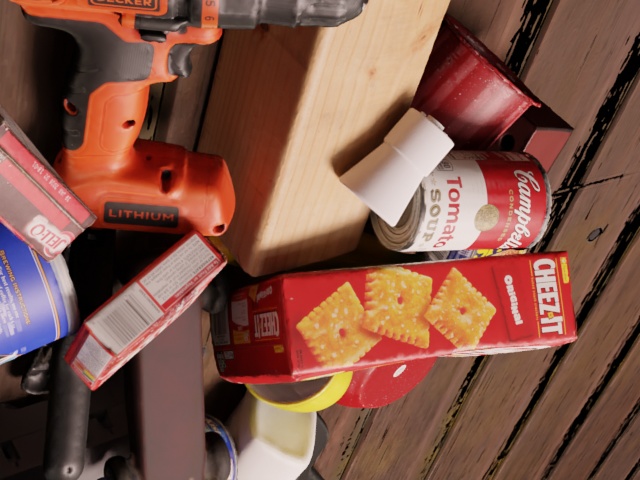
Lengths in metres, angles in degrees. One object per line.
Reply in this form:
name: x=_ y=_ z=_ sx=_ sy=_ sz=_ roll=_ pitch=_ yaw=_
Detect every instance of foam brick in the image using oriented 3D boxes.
foam brick: x=0.145 y=-0.087 z=0.827 sx=0.051 sy=0.078 sz=0.053 roll=-3 pitch=130 yaw=-42

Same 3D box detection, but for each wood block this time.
wood block: x=-0.007 y=-0.088 z=0.659 sx=0.090 sy=0.091 sz=0.206 roll=-14 pitch=139 yaw=-35

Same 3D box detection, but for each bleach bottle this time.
bleach bottle: x=-0.099 y=0.237 z=0.960 sx=0.068 sy=0.102 sz=0.251 roll=31 pitch=118 yaw=-15

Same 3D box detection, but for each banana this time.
banana: x=-0.014 y=0.003 z=0.789 sx=0.197 sy=0.037 sz=0.070 roll=4 pitch=170 yaw=-39

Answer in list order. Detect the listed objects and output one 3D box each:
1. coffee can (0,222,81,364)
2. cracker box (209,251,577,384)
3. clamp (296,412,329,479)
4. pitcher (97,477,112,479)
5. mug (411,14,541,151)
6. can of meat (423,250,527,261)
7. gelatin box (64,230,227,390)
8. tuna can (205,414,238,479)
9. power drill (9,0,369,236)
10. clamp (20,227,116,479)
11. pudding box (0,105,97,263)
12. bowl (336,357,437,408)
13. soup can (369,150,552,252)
coffee can: x=-0.216 y=0.032 z=0.577 sx=0.140 sy=0.103 sz=0.103 roll=-24 pitch=144 yaw=-24
cracker box: x=0.046 y=0.057 z=0.758 sx=0.213 sy=0.072 sz=0.164 roll=-3 pitch=174 yaw=-23
clamp: x=-0.049 y=0.227 z=1.038 sx=0.164 sy=0.036 sz=0.210 roll=-21 pitch=140 yaw=-26
pitcher: x=-0.217 y=0.210 z=0.624 sx=0.145 sy=0.149 sz=0.242 roll=-35 pitch=143 yaw=13
mug: x=0.096 y=-0.101 z=0.764 sx=0.082 sy=0.093 sz=0.117 roll=-46 pitch=-178 yaw=17
can of meat: x=0.142 y=0.001 z=0.947 sx=0.101 sy=0.057 sz=0.084 roll=-17 pitch=143 yaw=-31
gelatin box: x=-0.100 y=0.040 z=0.610 sx=0.089 sy=0.030 sz=0.073 roll=-42 pitch=179 yaw=-31
tuna can: x=-0.108 y=0.188 z=0.887 sx=0.033 sy=0.086 sz=0.086 roll=5 pitch=126 yaw=-45
power drill: x=-0.075 y=-0.085 z=0.566 sx=0.184 sy=0.057 sz=0.188 roll=6 pitch=135 yaw=-5
clamp: x=-0.162 y=0.056 z=0.685 sx=0.039 sy=0.120 sz=0.171 roll=7 pitch=102 yaw=-33
pudding box: x=-0.168 y=-0.050 z=0.519 sx=0.039 sy=0.114 sz=0.090 roll=-41 pitch=147 yaw=-7
bowl: x=0.058 y=0.104 z=0.985 sx=0.162 sy=0.055 sz=0.162 roll=-27 pitch=144 yaw=-21
soup can: x=0.092 y=-0.026 z=0.707 sx=0.102 sy=0.068 sz=0.069 roll=-1 pitch=131 yaw=-27
